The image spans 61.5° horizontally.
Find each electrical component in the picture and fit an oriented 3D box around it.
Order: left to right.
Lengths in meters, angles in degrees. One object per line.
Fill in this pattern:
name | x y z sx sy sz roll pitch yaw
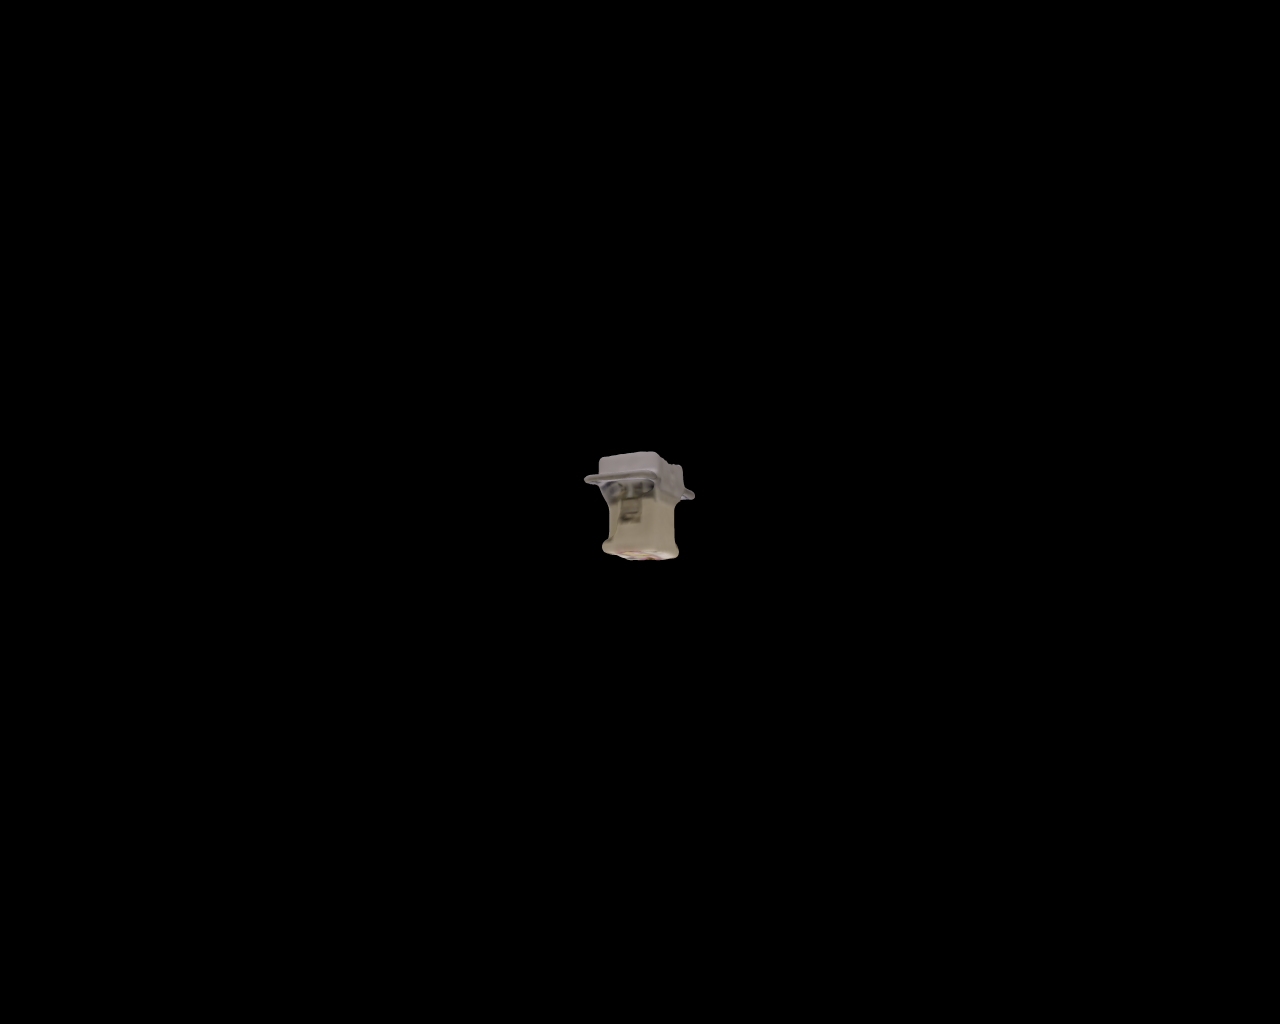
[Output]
electrical component | 0.001 -0.003 0.650 0.042 0.063 0.081 -4 -10 23
